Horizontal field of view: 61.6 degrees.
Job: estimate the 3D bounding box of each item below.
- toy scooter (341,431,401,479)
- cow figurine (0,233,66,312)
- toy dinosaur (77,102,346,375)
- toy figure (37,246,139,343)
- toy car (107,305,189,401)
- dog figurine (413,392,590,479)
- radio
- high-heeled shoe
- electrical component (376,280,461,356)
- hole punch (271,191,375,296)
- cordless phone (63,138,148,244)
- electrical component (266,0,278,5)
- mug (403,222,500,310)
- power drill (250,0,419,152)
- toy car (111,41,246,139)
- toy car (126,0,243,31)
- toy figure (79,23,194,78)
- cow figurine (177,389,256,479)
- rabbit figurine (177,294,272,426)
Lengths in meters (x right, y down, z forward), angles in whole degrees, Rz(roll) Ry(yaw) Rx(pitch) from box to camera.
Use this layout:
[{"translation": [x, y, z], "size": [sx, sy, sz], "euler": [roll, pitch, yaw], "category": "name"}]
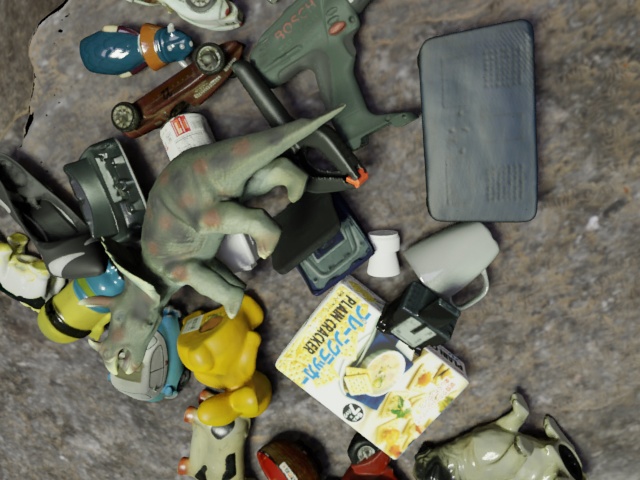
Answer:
[{"translation": [0.074, 0.382, 0.795], "size": [0.135, 0.075, 0.183], "euler": [31, 102, 3], "category": "toy scooter"}, {"translation": [-0.476, 0.044, 0.826], "size": [0.167, 0.068, 0.098], "euler": [23, 112, 5], "category": "cow figurine"}, {"translation": [-0.144, -0.025, 0.634], "size": [0.192, 0.131, 0.404], "euler": [27, 110, -10], "category": "toy dinosaur"}, {"translation": [-0.339, 0.081, 0.793], "size": [0.180, 0.089, 0.082], "euler": [-39, 56, 20], "category": "toy figure"}, {"translation": [-0.257, 0.176, 0.795], "size": [0.109, 0.103, 0.161], "euler": [13, 107, 6], "category": "toy car"}, {"translation": [0.246, 0.325, 0.747], "size": [0.172, 0.121, 0.190], "euler": [45, 121, 1], "category": "dog figurine"}, {"translation": [0.190, -0.136, 0.653], "size": [0.131, 0.073, 0.229], "euler": [-4, 101, 12], "category": "radio"}, {"translation": [-0.378, -0.039, 0.744], "size": [0.249, 0.086, 0.145], "euler": [17, 130, 37], "category": "high-heeled shoe"}, {"translation": [0.127, 0.089, 0.652], "size": [0.075, 0.048, 0.119], "euler": [32, 141, -1], "category": "electrical component"}, {"translation": [-0.001, -0.002, 0.711], "size": [0.142, 0.116, 0.092], "euler": [-40, 129, 19], "category": "hole punch"}, {"translation": [-0.242, -0.084, 0.754], "size": [0.184, 0.089, 0.146], "euler": [-22, 92, 2], "category": "cordless phone"}, {"translation": [-0.037, -0.330, 0.654], "size": [0.094, 0.063, 0.021], "euler": [-43, 92, 16], "category": "electrical component"}, {"translation": [0.179, 0.031, 0.690], "size": [0.107, 0.081, 0.109], "euler": [-36, 91, 9], "category": "mug"}, {"translation": [0.041, -0.221, 0.657], "size": [0.232, 0.086, 0.207], "euler": [-28, 100, 17], "category": "power drill"}, {"translation": [-0.180, -0.193, 0.701], "size": [0.202, 0.089, 0.053], "euler": [-27, 95, 14], "category": "toy car"}, {"translation": [-0.193, -0.313, 0.682], "size": [0.202, 0.073, 0.056], "euler": [23, 103, 5], "category": "toy car"}, {"translation": [-0.239, -0.255, 0.713], "size": [0.155, 0.064, 0.058], "euler": [-5, 62, 7], "category": "toy figure"}, {"translation": [-0.148, 0.340, 0.825], "size": [0.127, 0.085, 0.194], "euler": [13, 104, 14], "category": "cow figurine"}, {"translation": [-0.116, 0.186, 0.759], "size": [0.122, 0.162, 0.173], "euler": [-22, 116, 3], "category": "rabbit figurine"}]
